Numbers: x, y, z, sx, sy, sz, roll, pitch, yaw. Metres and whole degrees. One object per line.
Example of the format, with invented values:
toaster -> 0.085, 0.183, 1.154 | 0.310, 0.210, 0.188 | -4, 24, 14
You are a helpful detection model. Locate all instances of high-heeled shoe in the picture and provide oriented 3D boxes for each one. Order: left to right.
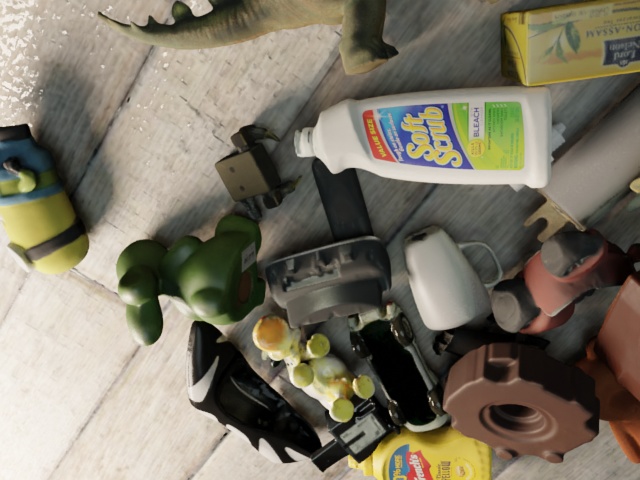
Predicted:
high-heeled shoe -> -0.081, 0.203, 0.695 | 0.145, 0.086, 0.248 | 5, 130, 20

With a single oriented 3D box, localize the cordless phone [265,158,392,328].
cordless phone -> -0.002, -0.002, 0.630 | 0.147, 0.089, 0.184 | -15, 99, 11

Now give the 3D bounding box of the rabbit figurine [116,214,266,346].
rabbit figurine -> -0.167, 0.051, 0.628 | 0.170, 0.159, 0.121 | 6, 123, 18

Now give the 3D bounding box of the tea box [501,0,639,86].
tea box -> 0.269, -0.195, 0.512 | 0.170, 0.098, 0.068 | -7, 111, 8

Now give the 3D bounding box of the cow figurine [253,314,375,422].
cow figurine -> -0.017, 0.153, 0.685 | 0.167, 0.098, 0.068 | 42, 76, -7

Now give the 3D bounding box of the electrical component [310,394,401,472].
electrical component -> 0.042, 0.259, 0.726 | 0.119, 0.048, 0.074 | -40, 104, 5

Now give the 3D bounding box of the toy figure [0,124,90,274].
toy figure -> -0.331, -0.044, 0.624 | 0.089, 0.082, 0.180 | -3, 109, 8

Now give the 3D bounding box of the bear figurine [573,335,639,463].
bear figurine -> 0.399, 0.214, 0.656 | 0.196, 0.132, 0.120 | 35, 98, -16

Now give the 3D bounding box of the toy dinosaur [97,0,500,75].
toy dinosaur -> 0.026, -0.259, 0.504 | 0.472, 0.105, 0.198 | -26, 101, 4

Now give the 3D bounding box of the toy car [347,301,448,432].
toy car -> 0.103, 0.165, 0.693 | 0.073, 0.056, 0.201 | -22, 108, 19

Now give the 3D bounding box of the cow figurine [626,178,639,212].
cow figurine -> 0.379, -0.066, 0.508 | 0.195, 0.086, 0.127 | -7, 132, -35

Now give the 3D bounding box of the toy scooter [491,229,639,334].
toy scooter -> 0.284, 0.044, 0.604 | 0.135, 0.075, 0.183 | -8, 148, -17

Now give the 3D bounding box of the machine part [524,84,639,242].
machine part -> 0.314, -0.093, 0.562 | 0.079, 0.079, 0.243 | 39, 110, -11

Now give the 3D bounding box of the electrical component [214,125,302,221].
electrical component -> -0.071, -0.079, 0.614 | 0.078, 0.045, 0.102 | -18, 110, 41

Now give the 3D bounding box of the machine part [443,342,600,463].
machine part -> 0.238, 0.198, 0.647 | 0.180, 0.056, 0.179 | 13, 134, 13

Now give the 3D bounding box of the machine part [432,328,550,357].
machine part -> 0.216, 0.140, 0.685 | 0.139, 0.039, 0.084 | 11, 121, -3

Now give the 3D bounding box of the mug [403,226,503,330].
mug -> 0.150, 0.035, 0.625 | 0.110, 0.081, 0.107 | -27, 101, 15

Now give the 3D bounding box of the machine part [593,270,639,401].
machine part -> 0.408, 0.073, 0.569 | 0.201, 0.087, 0.201 | -18, 134, -12
